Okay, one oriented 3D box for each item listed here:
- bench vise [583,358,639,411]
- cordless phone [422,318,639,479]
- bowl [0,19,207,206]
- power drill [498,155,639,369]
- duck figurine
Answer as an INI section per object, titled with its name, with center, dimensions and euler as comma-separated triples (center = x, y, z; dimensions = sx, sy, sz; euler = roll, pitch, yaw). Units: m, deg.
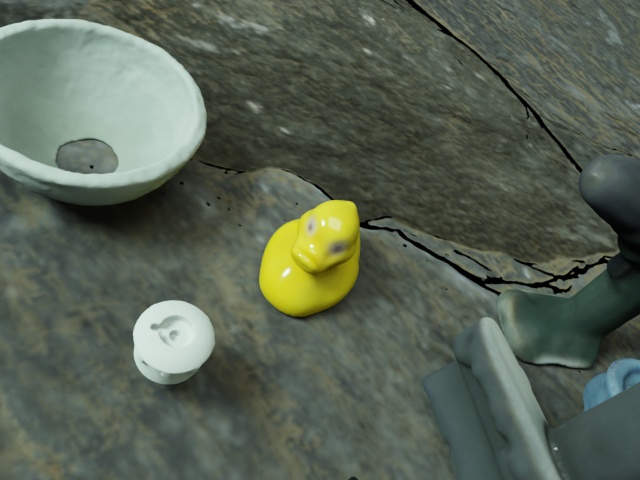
[bench vise]
center = 0.258, 0.153, 0.369
dimensions = 0.122, 0.219, 0.207
euler = 17, 50, -14
[cordless phone]
center = 0.163, 0.105, 0.381
dimensions = 0.094, 0.185, 0.147
euler = -6, 59, -29
[bowl]
center = -0.175, -0.084, 0.431
dimensions = 0.168, 0.074, 0.167
euler = 13, 51, -17
[power drill]
center = 0.244, 0.028, 0.463
dimensions = 0.230, 0.208, 0.075
euler = 8, 53, -20
[duck figurine]
center = 0.004, 0.002, 0.447
dimensions = 0.077, 0.086, 0.105
euler = 39, 49, 5
